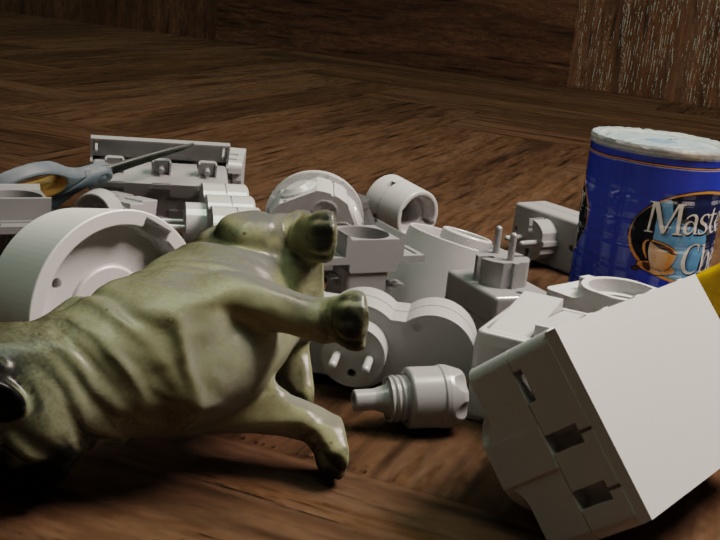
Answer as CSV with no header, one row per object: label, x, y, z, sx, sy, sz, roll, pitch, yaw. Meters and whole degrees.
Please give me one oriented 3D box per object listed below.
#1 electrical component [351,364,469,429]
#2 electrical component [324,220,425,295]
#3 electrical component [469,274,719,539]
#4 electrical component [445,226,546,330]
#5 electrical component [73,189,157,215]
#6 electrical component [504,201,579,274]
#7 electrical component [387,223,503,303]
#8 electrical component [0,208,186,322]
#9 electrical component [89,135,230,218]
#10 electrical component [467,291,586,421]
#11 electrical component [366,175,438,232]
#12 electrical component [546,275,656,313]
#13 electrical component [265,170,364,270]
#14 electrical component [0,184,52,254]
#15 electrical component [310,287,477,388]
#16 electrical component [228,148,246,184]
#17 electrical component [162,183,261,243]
electrical component,0.026,0.069,0.584,0.061,0.035,0.035,-1,17,-14
electrical component,0.000,0.000,0.766,0.081,0.063,0.042,-2,16,-26
electrical component,0.128,0.065,0.521,0.062,0.089,0.150,-34,-13,39
electrical component,0.097,0.009,0.746,0.047,0.076,0.066,-2,17,-26
electrical component,-0.202,-0.043,0.880,0.066,0.048,0.055,13,10,23
electrical component,0.163,-0.028,0.954,0.076,0.047,0.083,-6,19,-35
electrical component,0.072,0.002,0.830,0.099,0.064,0.099,17,8,-3
electrical component,-0.147,0.017,0.581,0.060,0.108,0.108,12,16,41
electrical component,-0.180,-0.075,0.964,0.121,0.078,0.063,2,38,-14
electrical component,0.109,0.051,0.629,0.062,0.061,0.096,13,17,23
electrical component,0.039,-0.056,0.997,0.055,0.055,0.047,-7,24,-38
electrical component,0.168,0.039,0.704,0.050,0.055,0.089,-8,21,-41
electrical component,-0.036,-0.035,0.849,0.080,0.080,0.051,5,21,-4
electrical component,-0.247,-0.026,0.770,0.042,0.063,0.081,-3,18,-26
electrical component,-0.002,0.044,0.629,0.138,0.052,0.073,8,16,6
electrical component,-0.144,-0.091,1.061,0.056,0.050,0.089,5,16,-5
electrical component,-0.124,-0.035,0.867,0.074,0.052,0.138,2,16,-14
